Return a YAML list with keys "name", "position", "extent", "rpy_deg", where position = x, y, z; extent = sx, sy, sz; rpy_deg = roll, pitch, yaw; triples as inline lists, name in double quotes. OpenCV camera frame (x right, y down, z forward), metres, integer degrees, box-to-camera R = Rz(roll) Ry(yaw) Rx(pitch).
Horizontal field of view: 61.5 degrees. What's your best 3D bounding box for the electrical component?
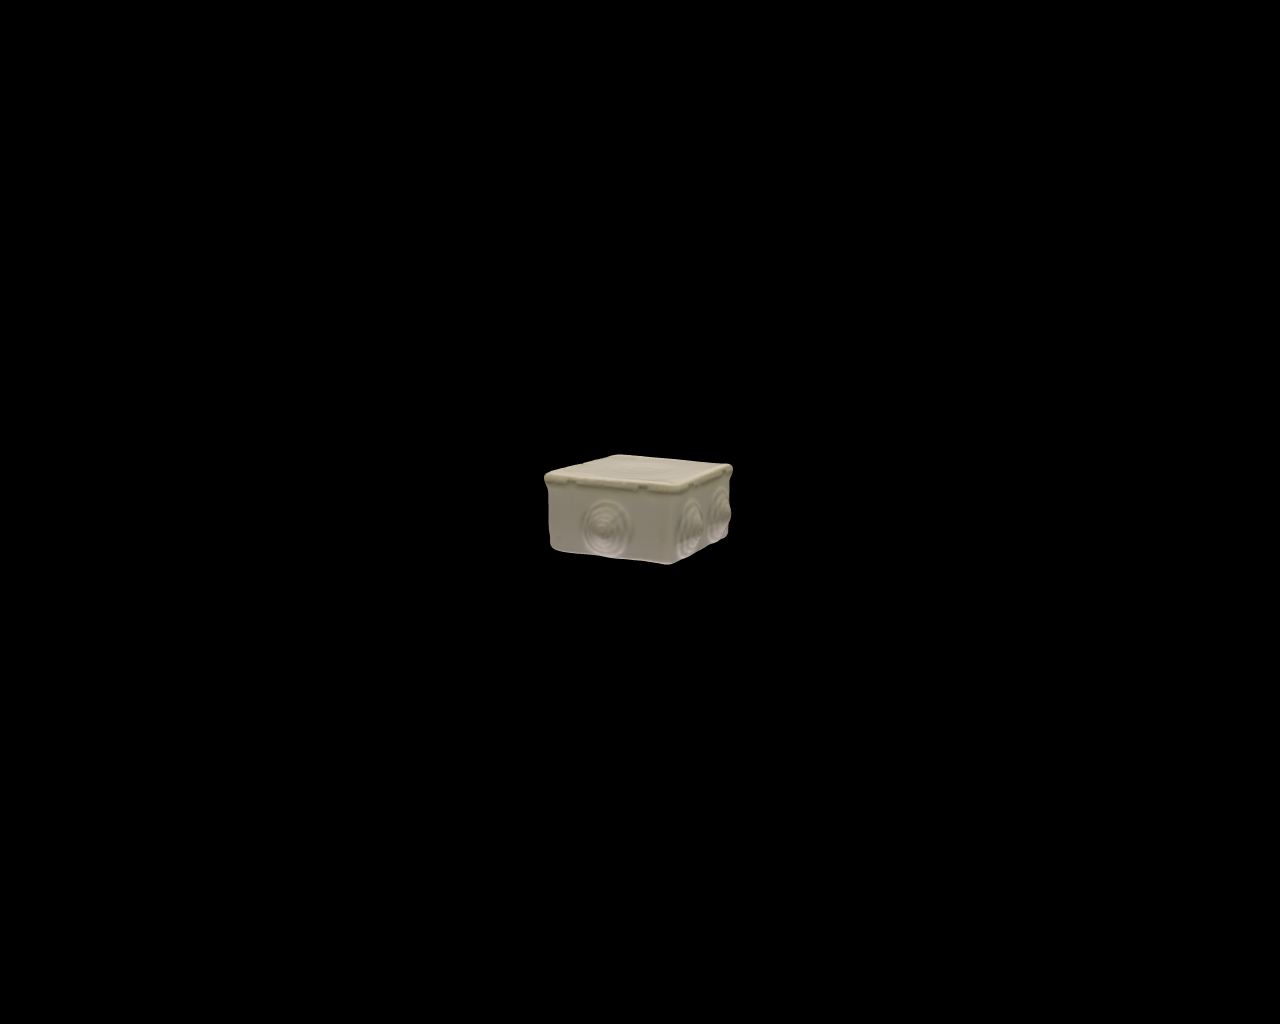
- name: "electrical component"
  position: [0.001, -0.003, 0.650]
  extent: [0.100, 0.048, 0.100]
  rpy_deg: [6, 13, 27]
